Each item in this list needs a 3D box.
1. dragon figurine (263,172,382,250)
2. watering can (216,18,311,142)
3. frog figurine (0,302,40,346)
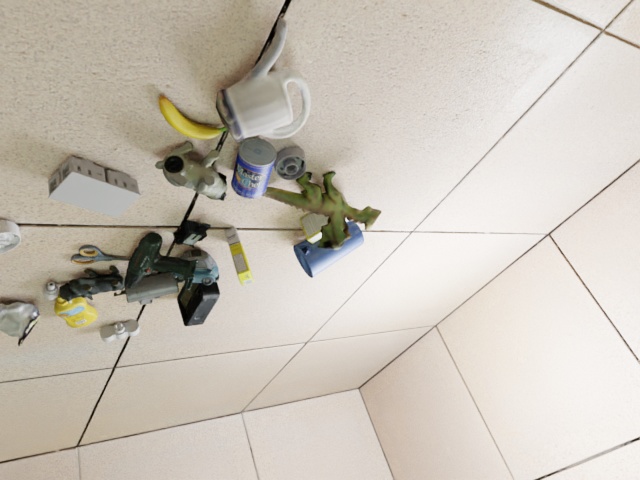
[{"bbox_3d":[0.005,-0.080,1.597,0.412,0.247,0.119,-8,151,-27],"label":"dragon figurine"},{"bbox_3d":[-0.138,-0.347,1.201,0.225,0.106,0.340,-21,150,-3],"label":"watering can"},{"bbox_3d":[-0.967,0.235,1.599,0.158,0.126,0.135,35,135,-14],"label":"frog figurine"}]
